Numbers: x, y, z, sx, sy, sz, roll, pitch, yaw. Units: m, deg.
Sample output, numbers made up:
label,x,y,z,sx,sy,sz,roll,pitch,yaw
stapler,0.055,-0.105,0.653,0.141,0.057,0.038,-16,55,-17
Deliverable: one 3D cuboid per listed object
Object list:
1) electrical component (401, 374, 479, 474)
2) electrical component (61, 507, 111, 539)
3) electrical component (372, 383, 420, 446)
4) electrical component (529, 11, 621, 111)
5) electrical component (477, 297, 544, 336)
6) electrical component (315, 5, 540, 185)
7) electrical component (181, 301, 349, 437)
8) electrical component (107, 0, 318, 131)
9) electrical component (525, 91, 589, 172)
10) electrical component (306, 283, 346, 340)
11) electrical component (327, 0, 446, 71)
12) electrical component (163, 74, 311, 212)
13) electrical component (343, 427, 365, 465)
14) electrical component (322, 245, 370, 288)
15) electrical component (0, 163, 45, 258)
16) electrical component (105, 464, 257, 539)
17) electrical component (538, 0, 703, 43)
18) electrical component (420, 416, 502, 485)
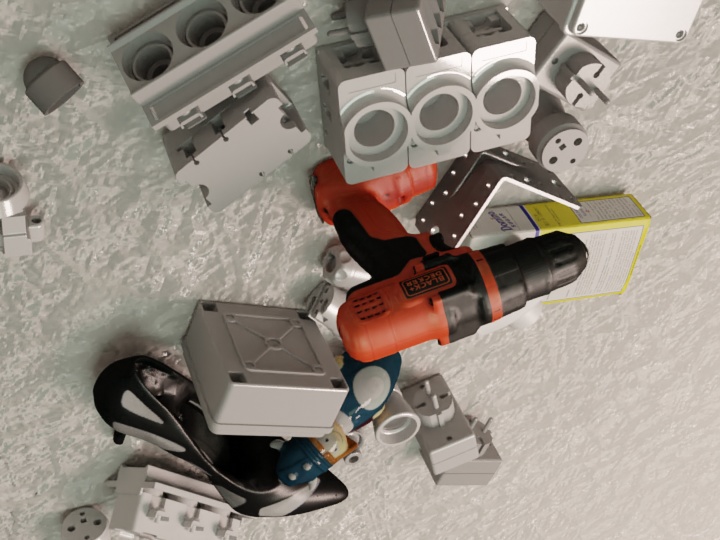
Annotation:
label,x,y,z,sx,sy,sz,roll,pitch,yaw
electrical component,0.072,0.135,1.021,0.047,0.083,0.075,-21,135,-6
electrical component,-0.254,0.255,1.004,0.045,0.045,0.055,-11,132,-16
electrical component,0.025,0.126,1.004,0.044,0.065,0.044,-13,133,-14
electrical component,0.165,-0.149,0.818,0.066,0.076,0.047,19,119,-36
electrical component,0.130,0.025,0.917,0.077,0.044,0.079,-37,132,11
electrical component,0.050,-0.128,0.795,0.150,0.061,0.089,-16,134,-12
electrical component,-0.080,0.081,0.887,0.109,0.108,0.056,7,123,-29
electrical component,-0.094,-0.148,0.708,0.121,0.078,0.063,-31,157,3
electrical component,0.153,-0.111,0.862,0.045,0.055,0.045,-12,133,-13
electrical component,-0.018,0.036,0.924,0.040,0.040,0.046,-44,127,16
electrical component,0.014,-0.175,0.741,0.077,0.065,0.047,-6,139,20
electrical component,-0.089,-0.095,0.763,0.089,0.055,0.050,-37,134,9
electrical component,-0.016,0.155,1.013,0.043,0.062,0.043,-13,133,-14
electrical component,0.000,0.000,0.904,0.061,0.035,0.035,13,123,-36
electrical component,-0.253,-0.040,0.744,0.066,0.048,0.055,-7,139,-20
electrical component,-0.168,0.226,0.996,0.079,0.063,0.121,-9,152,44
electrical component,0.201,-0.226,0.782,0.109,0.056,0.108,-2,129,-23
electrical component,0.111,0.178,1.103,0.066,0.047,0.076,6,126,-29
